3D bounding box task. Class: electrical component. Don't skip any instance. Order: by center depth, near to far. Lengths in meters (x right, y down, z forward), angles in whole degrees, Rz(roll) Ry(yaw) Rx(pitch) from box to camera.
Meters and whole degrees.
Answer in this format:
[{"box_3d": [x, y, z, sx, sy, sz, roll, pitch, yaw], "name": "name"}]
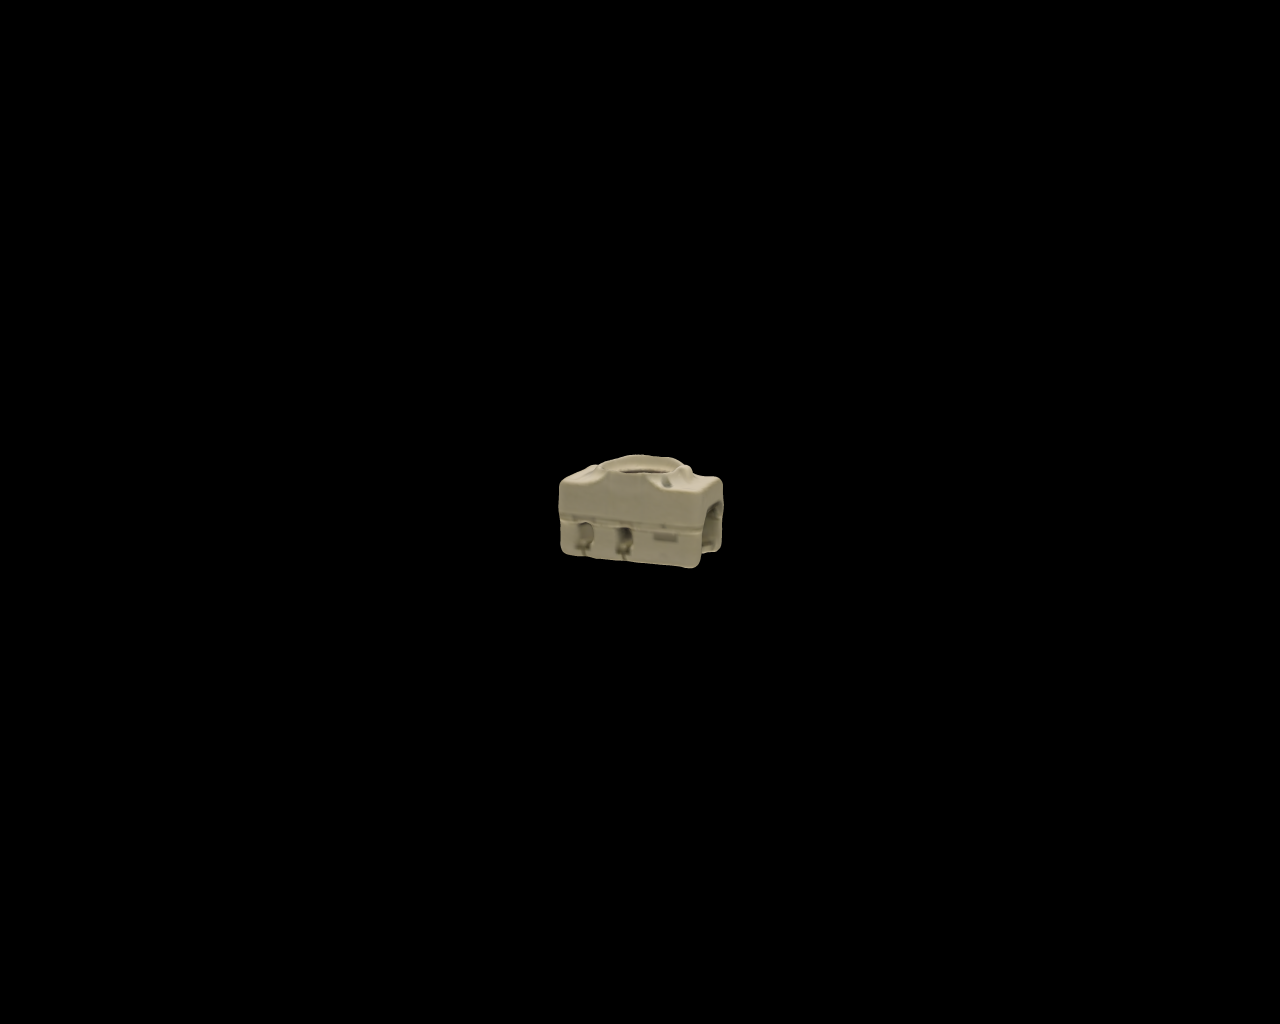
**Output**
[{"box_3d": [0.001, -0.003, 0.650, 0.089, 0.055, 0.050, 6, 16, 22], "name": "electrical component"}]
